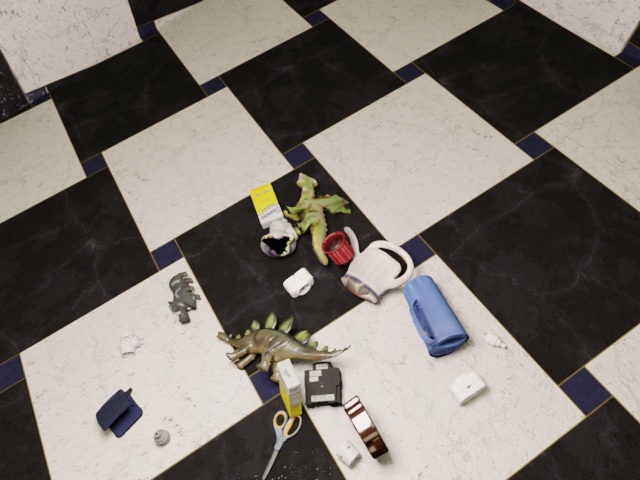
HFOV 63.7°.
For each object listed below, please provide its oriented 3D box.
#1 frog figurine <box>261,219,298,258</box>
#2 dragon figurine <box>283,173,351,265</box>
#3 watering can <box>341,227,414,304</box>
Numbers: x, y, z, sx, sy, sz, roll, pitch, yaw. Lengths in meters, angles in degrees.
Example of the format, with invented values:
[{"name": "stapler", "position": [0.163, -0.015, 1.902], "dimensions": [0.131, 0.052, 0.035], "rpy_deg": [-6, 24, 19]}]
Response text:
[{"name": "frog figurine", "position": [-0.152, -0.007, 1.909], "dimensions": [0.137, 0.121, 0.162], "rpy_deg": [-25, 20, 4]}, {"name": "dragon figurine", "position": [0.006, -0.097, 1.929], "dimensions": [0.244, 0.119, 0.417], "rpy_deg": [-26, 59, -17]}, {"name": "watering can", "position": [0.158, 0.084, 1.782], "dimensions": [0.351, 0.102, 0.227], "rpy_deg": [27, 68, 41]}]
